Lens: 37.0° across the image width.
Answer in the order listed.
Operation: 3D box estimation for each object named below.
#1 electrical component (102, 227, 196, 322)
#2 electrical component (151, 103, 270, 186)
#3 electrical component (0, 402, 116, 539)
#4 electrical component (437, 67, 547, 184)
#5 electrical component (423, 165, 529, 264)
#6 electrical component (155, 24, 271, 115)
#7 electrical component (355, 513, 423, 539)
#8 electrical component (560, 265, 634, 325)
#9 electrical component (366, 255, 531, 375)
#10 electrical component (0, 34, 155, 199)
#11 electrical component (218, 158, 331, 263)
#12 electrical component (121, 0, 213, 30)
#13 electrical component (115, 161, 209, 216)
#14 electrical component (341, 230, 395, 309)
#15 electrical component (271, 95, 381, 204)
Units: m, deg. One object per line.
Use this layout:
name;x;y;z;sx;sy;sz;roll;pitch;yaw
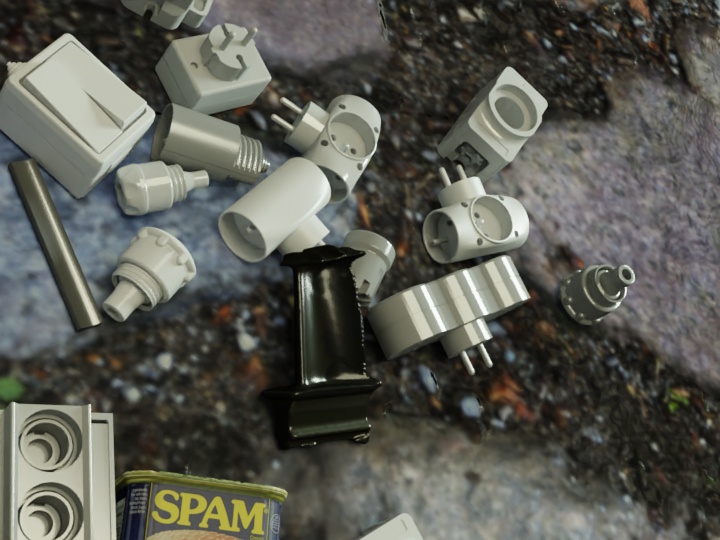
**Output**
electrical component;-0.141;0.006;0.699;0.048;0.048;0.062;42;59;-8
electrical component;-0.103;-0.085;0.767;0.081;0.043;0.043;16;60;-25
electrical component;-0.179;0.141;0.596;0.079;0.063;0.121;6;64;-30
electrical component;0.116;-0.124;0.914;0.050;0.056;0.089;42;52;-8
electrical component;0.087;-0.049;0.866;0.077;0.044;0.079;-12;74;-35
electrical component;-0.099;-0.152;0.780;0.066;0.077;0.047;-21;80;-37
electrical component;0.025;0.210;0.694;0.050;0.056;0.089;-23;81;-37
electrical component;0.201;0.015;0.895;0.048;0.062;0.048;14;61;-26
electrical component;0.076;0.043;0.810;0.138;0.052;0.073;-18;78;-36
electrical component;-0.193;-0.108;0.710;0.096;0.061;0.061;43;52;-7
electrical component;-0.049;-0.030;0.773;0.079;0.043;0.077;48;52;-3
electrical component;-0.142;-0.222;0.800;0.078;0.057;0.058;26;56;-19
electrical component;-0.134;-0.058;0.735;0.061;0.035;0.035;-12;74;-25
electrical component;0.000;0.000;0.792;0.040;0.040;0.046;32;60;-15
electrical component;-0.031;-0.102;0.819;0.079;0.044;0.077;33;54;-14
